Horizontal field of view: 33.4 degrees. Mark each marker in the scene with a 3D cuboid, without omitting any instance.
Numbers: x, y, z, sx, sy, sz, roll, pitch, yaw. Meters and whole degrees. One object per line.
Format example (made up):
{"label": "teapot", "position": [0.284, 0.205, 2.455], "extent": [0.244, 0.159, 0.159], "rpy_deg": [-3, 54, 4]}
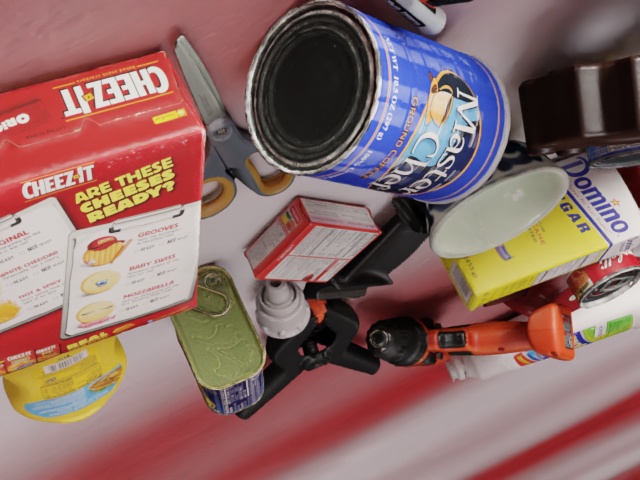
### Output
{"label": "marker", "position": [0.041, -0.150, 0.628], "extent": [0.020, 0.020, 0.121], "rpy_deg": [-36, 153, 20]}

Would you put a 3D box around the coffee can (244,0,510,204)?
{"label": "coffee can", "position": [0.038, -0.081, 0.660], "extent": [0.103, 0.103, 0.140], "rpy_deg": [-42, 150, 30]}

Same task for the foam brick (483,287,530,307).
{"label": "foam brick", "position": [0.181, 0.021, 1.045], "extent": [0.051, 0.053, 0.078], "rpy_deg": [-16, 152, -21]}

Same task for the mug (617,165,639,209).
{"label": "mug", "position": [0.318, -0.062, 0.984], "extent": [0.081, 0.093, 0.117], "rpy_deg": [-14, 127, -14]}

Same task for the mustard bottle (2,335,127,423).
{"label": "mustard bottle", "position": [-0.199, 0.097, 0.831], "extent": [0.096, 0.058, 0.192], "rpy_deg": [-24, 155, -17]}

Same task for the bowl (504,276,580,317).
{"label": "bowl", "position": [0.263, 0.040, 1.153], "extent": [0.162, 0.055, 0.162], "rpy_deg": [-20, 154, -11]}

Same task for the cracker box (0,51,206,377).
{"label": "cracker box", "position": [-0.159, -0.007, 0.657], "extent": [0.164, 0.072, 0.214], "rpy_deg": [-19, 153, -18]}

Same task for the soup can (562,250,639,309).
{"label": "soup can", "position": [0.254, 0.005, 1.022], "extent": [0.068, 0.102, 0.068], "rpy_deg": [-21, 154, -11]}

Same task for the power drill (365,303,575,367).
{"label": "power drill", "position": [0.155, 0.098, 1.082], "extent": [0.188, 0.057, 0.184], "rpy_deg": [-5, 173, 23]}

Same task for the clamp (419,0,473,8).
{"label": "clamp", "position": [0.101, -0.187, 0.555], "extent": [0.039, 0.120, 0.172], "rpy_deg": [30, 150, -22]}

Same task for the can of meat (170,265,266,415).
{"label": "can of meat", "position": [-0.083, 0.084, 0.865], "extent": [0.057, 0.102, 0.084], "rpy_deg": [-22, 157, -11]}

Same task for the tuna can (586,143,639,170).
{"label": "tuna can", "position": [0.269, -0.085, 0.909], "extent": [0.086, 0.034, 0.086], "rpy_deg": [-8, 174, -1]}

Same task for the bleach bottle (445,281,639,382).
{"label": "bleach bottle", "position": [0.272, 0.113, 1.294], "extent": [0.251, 0.068, 0.102], "rpy_deg": [-23, 154, -1]}

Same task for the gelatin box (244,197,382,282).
{"label": "gelatin box", "position": [-0.006, 0.001, 0.861], "extent": [0.089, 0.030, 0.073], "rpy_deg": [5, 140, -47]}

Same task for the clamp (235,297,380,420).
{"label": "clamp", "position": [-0.018, 0.113, 1.053], "extent": [0.164, 0.036, 0.210], "rpy_deg": [-22, 152, -8]}

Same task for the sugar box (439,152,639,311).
{"label": "sugar box", "position": [0.191, -0.012, 0.942], "extent": [0.176, 0.093, 0.048], "rpy_deg": [-21, 159, -11]}

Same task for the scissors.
{"label": "scissors", "position": [-0.078, -0.061, 0.691], "extent": [0.096, 0.016, 0.201], "rpy_deg": [-32, 154, 12]}
